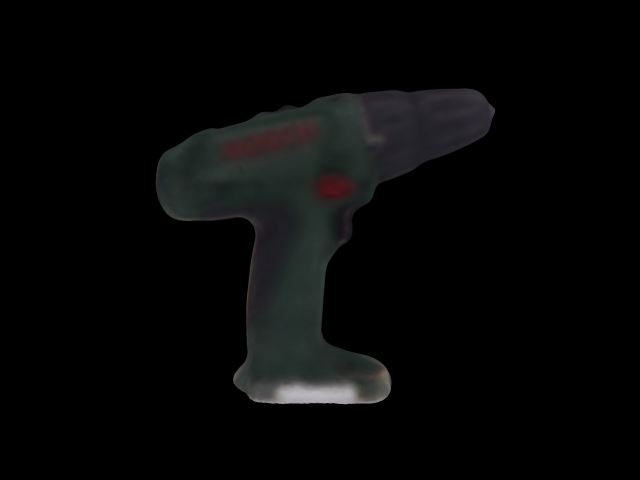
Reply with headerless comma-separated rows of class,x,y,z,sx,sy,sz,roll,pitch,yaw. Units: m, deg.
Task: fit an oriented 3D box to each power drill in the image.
power drill,0.004,0.001,0.400,0.229,0.208,0.075,0,4,2
